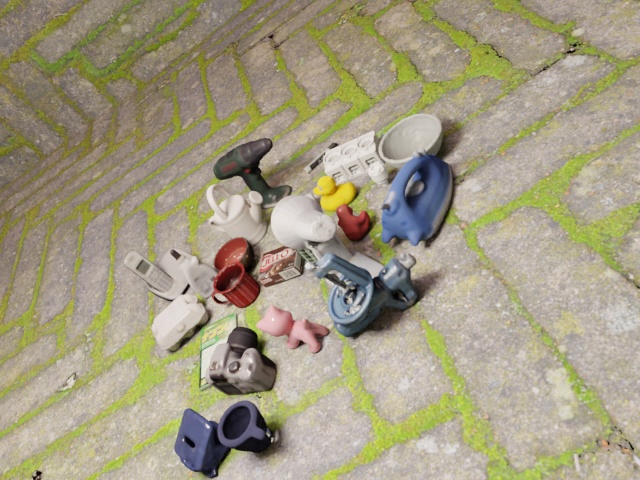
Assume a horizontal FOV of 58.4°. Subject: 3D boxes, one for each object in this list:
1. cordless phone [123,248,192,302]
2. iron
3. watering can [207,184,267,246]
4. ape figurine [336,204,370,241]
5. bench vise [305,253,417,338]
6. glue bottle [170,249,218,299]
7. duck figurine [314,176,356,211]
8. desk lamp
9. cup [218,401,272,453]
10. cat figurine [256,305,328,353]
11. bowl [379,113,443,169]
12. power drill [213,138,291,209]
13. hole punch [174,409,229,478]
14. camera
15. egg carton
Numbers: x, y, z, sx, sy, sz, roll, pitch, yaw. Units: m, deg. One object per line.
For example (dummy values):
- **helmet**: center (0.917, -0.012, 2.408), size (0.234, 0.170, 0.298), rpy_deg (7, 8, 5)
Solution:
- **cordless phone**: center (-0.438, 0.068, 1.575), size (0.093, 0.186, 0.148), rpy_deg (0, 53, 39)
- **iron**: center (0.209, -0.116, 1.261), size (0.118, 0.142, 0.258), rpy_deg (5, 56, 42)
- **watering can**: center (-0.229, -0.078, 1.539), size (0.173, 0.195, 0.100), rpy_deg (-35, 38, 6)
- **ape figurine**: center (0.071, -0.049, 1.349), size (0.077, 0.092, 0.076), rpy_deg (-3, 51, 37)
- **bench vise**: center (0.077, 0.073, 1.121), size (0.207, 0.220, 0.121), rpy_deg (-45, 38, -6)
- **glue bottle**: center (-0.326, 0.078, 1.483), size (0.078, 0.174, 0.037), rpy_deg (-42, 38, -2)
- **duck figurine**: center (0.033, -0.129, 1.463), size (0.104, 0.086, 0.077), rpy_deg (-20, 42, 23)
- **desk lamp**: center (0.011, 0.004, 1.246), size (0.118, 0.214, 0.202), rpy_deg (-49, 39, -12)
- **cup**: center (-0.125, 0.371, 1.096), size (0.117, 0.095, 0.092), rpy_deg (6, 57, 42)
- **cat figurine**: center (-0.066, 0.181, 1.215), size (0.127, 0.118, 0.067), rpy_deg (-3, 51, 37)
- **bowl**: center (0.233, -0.228, 1.406), size (0.167, 0.075, 0.167), rpy_deg (-22, 42, 21)
- **power drill**: center (-0.175, -0.184, 1.587), size (0.228, 0.209, 0.075), rpy_deg (-9, 47, 33)
- **hole punch**: center (-0.246, 0.410, 1.159), size (0.108, 0.091, 0.101), rpy_deg (13, 61, 45)
- **camera**: center (-0.173, 0.254, 1.245), size (0.142, 0.101, 0.137), rpy_deg (-13, 46, 30)
- **egg carton**: center (-0.359, 0.210, 1.465), size (0.150, 0.070, 0.107), rpy_deg (-44, 38, -5)
